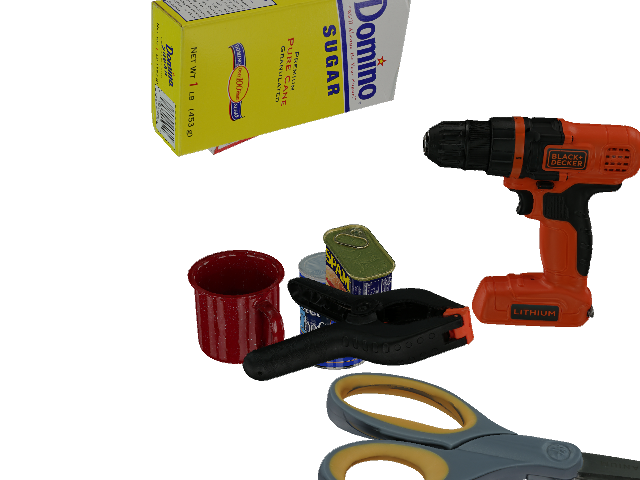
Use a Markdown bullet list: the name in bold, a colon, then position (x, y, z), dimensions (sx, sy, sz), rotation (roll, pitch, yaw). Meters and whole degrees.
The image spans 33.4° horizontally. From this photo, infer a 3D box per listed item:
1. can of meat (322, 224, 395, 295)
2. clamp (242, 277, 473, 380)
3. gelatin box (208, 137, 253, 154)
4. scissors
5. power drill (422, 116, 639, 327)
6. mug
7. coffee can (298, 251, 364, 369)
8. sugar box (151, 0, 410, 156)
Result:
- **can of meat**: position (0.043, 0.045, 1.224), dimensions (0.057, 0.084, 0.102), rotation (-14, 37, -18)
- **clamp**: position (0.026, 0.071, 0.810), dimensions (0.172, 0.039, 0.120), rotation (1, 38, 30)
- **gelatin box**: position (-0.099, -0.130, 1.026), dimensions (0.073, 0.030, 0.089), rotation (-27, 60, -34)
- **scissors**: position (0.087, 0.103, 0.449), dimensions (0.202, 0.016, 0.096), rotation (16, 33, 23)
- **power drill**: position (0.177, -0.017, 0.932), dimensions (0.184, 0.188, 0.057), rotation (3, 27, 4)
- **mug**: position (-0.073, 0.070, 1.033), dimensions (0.093, 0.081, 0.117), rotation (-22, 35, -35)
- **coffee can**: position (0.020, 0.098, 1.522), dimensions (0.103, 0.140, 0.103), rotation (0, 22, 0)
- **sugar box**: position (-0.024, -0.121, 0.699), dimensions (0.175, 0.093, 0.048), rotation (-17, 44, -28)
